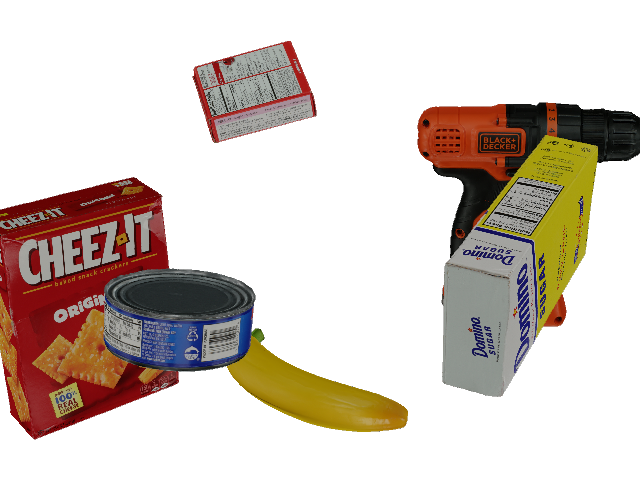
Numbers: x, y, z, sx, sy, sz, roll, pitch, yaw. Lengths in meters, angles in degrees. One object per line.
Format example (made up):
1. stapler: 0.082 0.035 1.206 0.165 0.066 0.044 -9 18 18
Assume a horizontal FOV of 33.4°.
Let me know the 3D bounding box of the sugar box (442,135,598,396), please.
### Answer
1. sugar box: 0.131 0.012 0.687 0.048 0.093 0.176 13 37 23

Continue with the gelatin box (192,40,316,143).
1. gelatin box: -0.056 -0.123 0.883 0.089 0.073 0.030 -16 -42 -4

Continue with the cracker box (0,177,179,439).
1. cracker box: -0.227 0.064 1.033 0.163 0.214 0.072 -18 28 -32

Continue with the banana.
1. banana: -0.020 0.110 0.849 0.069 0.037 0.198 -25 32 -32

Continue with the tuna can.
1. tuna can: -0.081 0.044 0.611 0.086 0.034 0.086 5 15 -1

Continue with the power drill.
1. power drill: 0.172 -0.023 0.889 0.184 0.188 0.057 2 20 9
